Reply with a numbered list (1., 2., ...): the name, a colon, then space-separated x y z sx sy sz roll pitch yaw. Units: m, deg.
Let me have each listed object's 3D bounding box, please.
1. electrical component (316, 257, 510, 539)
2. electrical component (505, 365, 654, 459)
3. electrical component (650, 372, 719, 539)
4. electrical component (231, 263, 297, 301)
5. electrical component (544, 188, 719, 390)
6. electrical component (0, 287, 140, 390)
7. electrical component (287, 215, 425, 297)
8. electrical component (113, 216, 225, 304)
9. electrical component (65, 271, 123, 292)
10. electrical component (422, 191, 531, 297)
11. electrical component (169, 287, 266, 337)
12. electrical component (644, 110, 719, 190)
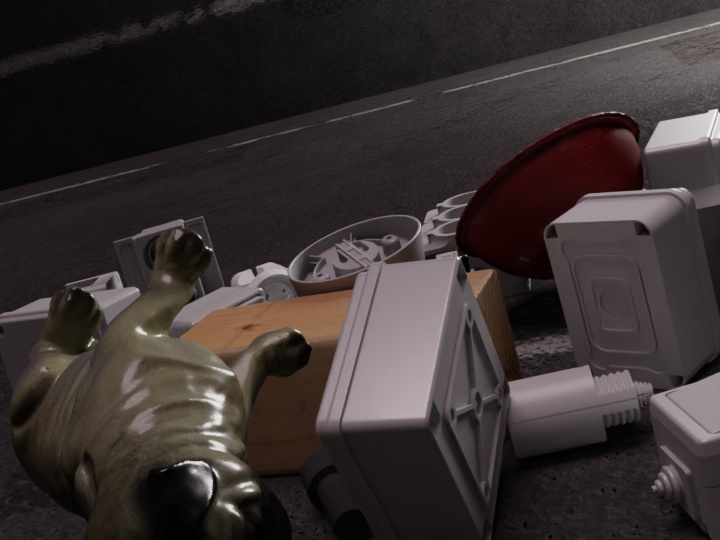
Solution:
1. electrical component: 0.032 0.068 0.531 0.056 0.108 0.108 -6 43 22
2. electrical component: 0.123 0.076 0.600 0.081 0.043 0.043 -13 15 8
3. electrical component: 0.178 0.079 0.495 0.096 0.061 0.061 -16 14 -3
4. electrical component: -0.082 0.026 0.973 0.078 0.058 0.057 -20 12 -18
5. electrical component: 0.170 0.010 0.661 0.078 0.113 0.057 0 24 46
6. electrical component: -0.210 0.075 0.819 0.109 0.108 0.056 -7 14 29
7. electrical component: 0.000 0.000 0.759 0.099 0.064 0.099 -12 33 8
8. electrical component: -0.158 0.020 0.942 0.079 0.121 0.063 -16 12 -4
9. electrical component: -0.224 0.052 0.953 0.056 0.089 0.050 -14 15 4
10. electrical component: 0.102 -0.024 0.959 0.089 0.061 0.150 -12 15 12
11. electrical component: -0.118 0.058 0.878 0.061 0.061 0.096 -1 20 44
12. electrical component: 0.260 -0.058 0.830 0.056 0.108 0.109 -8 16 24
